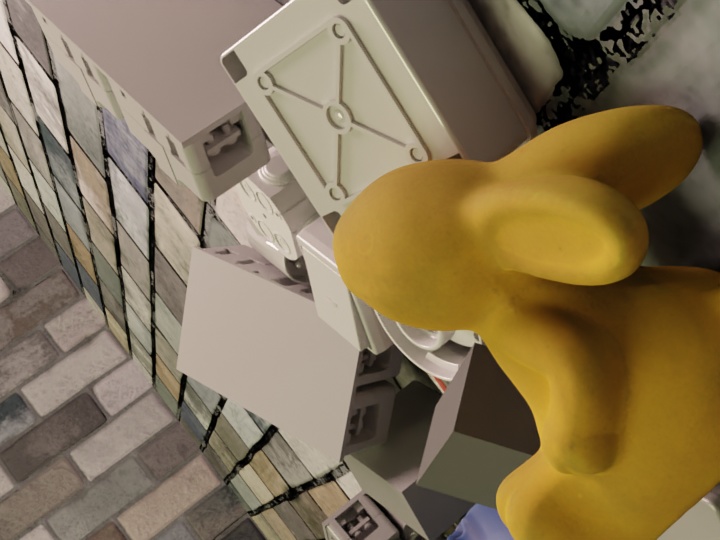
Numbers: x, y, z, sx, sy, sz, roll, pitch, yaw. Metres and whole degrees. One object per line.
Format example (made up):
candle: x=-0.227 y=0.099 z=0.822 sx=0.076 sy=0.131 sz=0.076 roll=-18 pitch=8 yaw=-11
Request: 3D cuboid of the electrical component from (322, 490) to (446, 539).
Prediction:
electrical component: x=0.028 y=0.269 z=1.071 sx=0.060 sy=0.105 sz=0.186 roll=45 pitch=161 yaw=25

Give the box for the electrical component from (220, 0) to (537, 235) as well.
electrical component: x=0.007 y=-0.081 z=0.490 sx=0.109 sy=0.056 sz=0.108 roll=-21 pitch=106 yaw=51

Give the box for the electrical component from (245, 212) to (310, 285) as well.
electrical component: x=-0.061 y=-0.035 z=0.815 sx=0.077 sy=0.044 sz=0.079 roll=35 pitch=158 yaw=57

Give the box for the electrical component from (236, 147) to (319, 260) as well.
electrical component: x=-0.046 y=-0.051 z=0.745 sx=0.080 sy=0.051 sz=0.080 roll=47 pitch=161 yaw=21

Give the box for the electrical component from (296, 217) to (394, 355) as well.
electrical component: x=0.000 y=0.000 z=0.706 sx=0.062 sy=0.061 sz=0.096 roll=37 pitch=156 yaw=42

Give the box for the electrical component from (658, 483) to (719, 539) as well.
electrical component: x=0.167 y=0.114 z=0.512 sx=0.099 sy=0.048 sz=0.100 roll=61 pitch=161 yaw=-22

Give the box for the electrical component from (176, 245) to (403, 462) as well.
electrical component: x=-0.054 y=0.057 z=0.832 sx=0.186 sy=0.060 sz=0.105 roll=23 pitch=110 yaw=38

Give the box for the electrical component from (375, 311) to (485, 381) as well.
electrical component: x=0.054 y=0.015 z=0.632 sx=0.099 sy=0.064 sz=0.099 roll=34 pitch=143 yaw=31

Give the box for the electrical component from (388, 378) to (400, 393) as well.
electrical component: x=-0.026 y=0.084 z=0.941 sx=0.108 sy=0.056 sz=0.109 roll=58 pitch=162 yaw=-14

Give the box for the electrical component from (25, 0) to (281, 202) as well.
electrical component: x=-0.109 y=-0.131 z=0.661 sx=0.186 sy=0.105 sz=0.060 roll=42 pitch=159 yaw=33
